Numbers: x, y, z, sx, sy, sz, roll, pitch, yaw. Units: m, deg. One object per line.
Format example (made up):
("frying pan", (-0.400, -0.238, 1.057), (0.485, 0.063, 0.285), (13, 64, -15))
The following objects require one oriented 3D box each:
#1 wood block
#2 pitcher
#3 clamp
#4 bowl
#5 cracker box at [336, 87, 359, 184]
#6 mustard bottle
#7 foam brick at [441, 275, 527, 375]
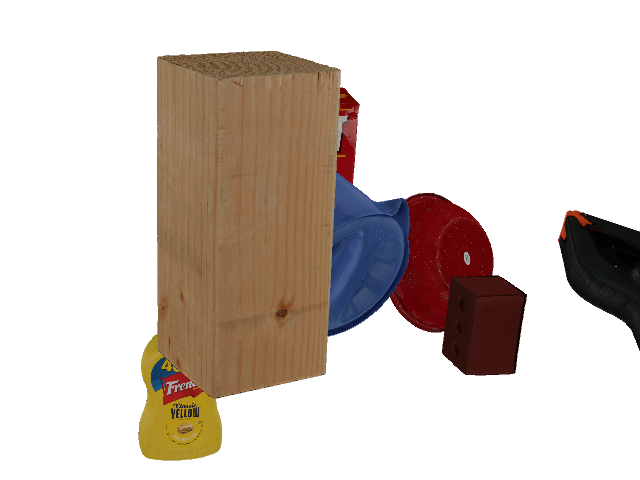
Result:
("wood block", (-0.050, -0.014, 0.701), (0.090, 0.206, 0.090), (-8, 21, -31))
("pitcher", (-0.045, -0.023, 1.004), (0.148, 0.145, 0.243), (-11, 40, -35))
("clamp", (0.233, 0.037, 0.721), (0.120, 0.039, 0.171), (-6, 43, -27))
("bowl", (0.145, 0.022, 1.205), (0.161, 0.162, 0.055), (0, -6, -39))
("cracker box", (-0.049, -0.058, 1.181), (0.164, 0.214, 0.072), (-3, 24, -17))
("mustard bottle", (-0.159, 0.158, 1.235), (0.096, 0.192, 0.058), (0, 17, -16))
("foam brick", (0.145, 0.075, 0.956), (0.051, 0.078, 0.053), (-2, 18, -20))
